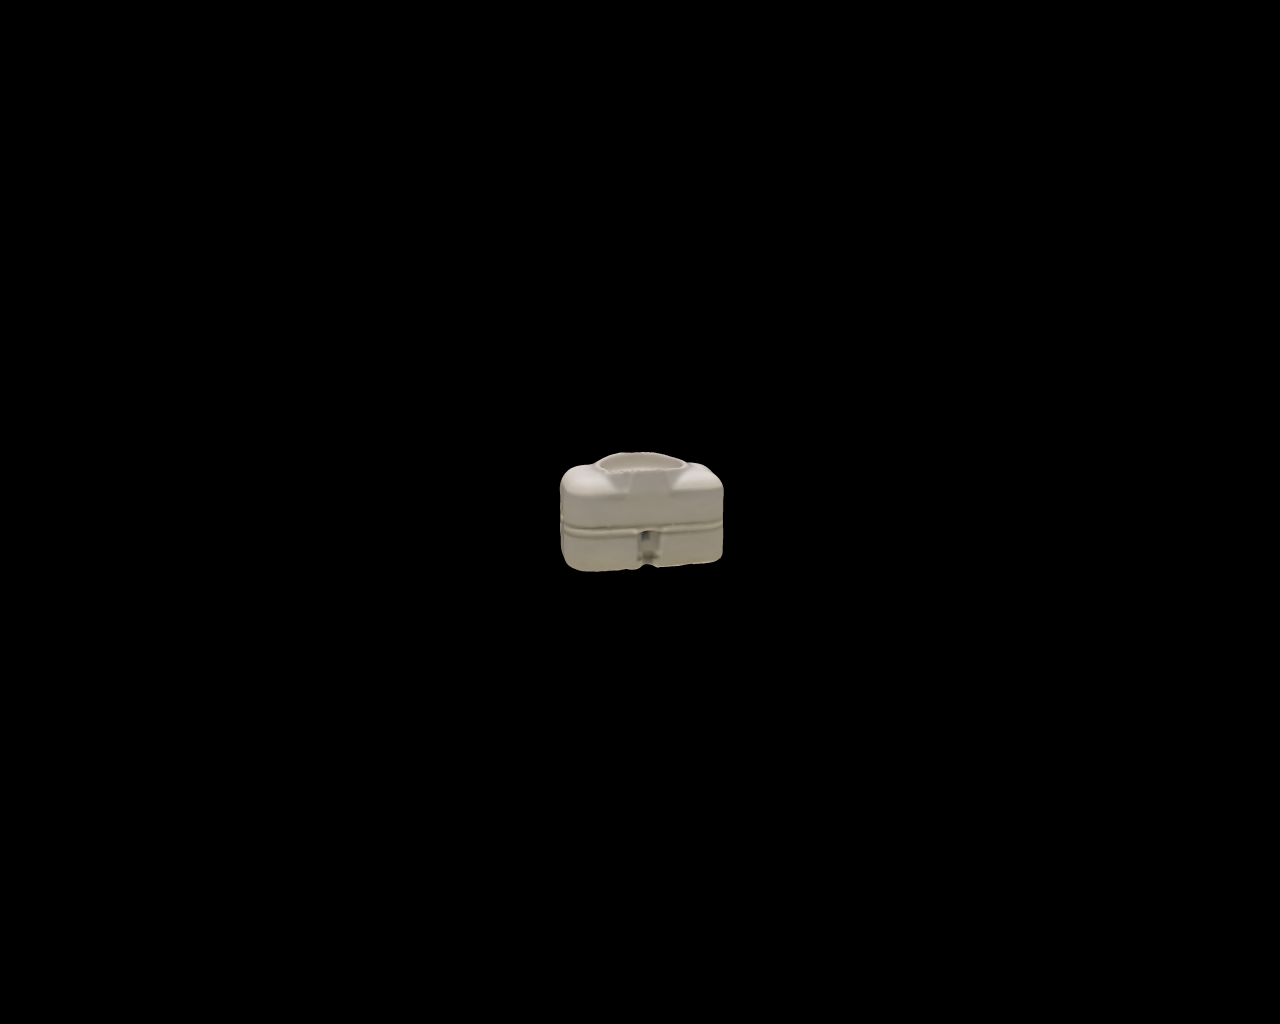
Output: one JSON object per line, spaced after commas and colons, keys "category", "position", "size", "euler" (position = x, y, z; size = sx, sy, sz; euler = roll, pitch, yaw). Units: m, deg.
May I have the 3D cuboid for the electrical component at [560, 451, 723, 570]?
{"category": "electrical component", "position": [0.001, -0.003, 0.650], "size": [0.095, 0.059, 0.054], "euler": [-3, 16, -9]}
